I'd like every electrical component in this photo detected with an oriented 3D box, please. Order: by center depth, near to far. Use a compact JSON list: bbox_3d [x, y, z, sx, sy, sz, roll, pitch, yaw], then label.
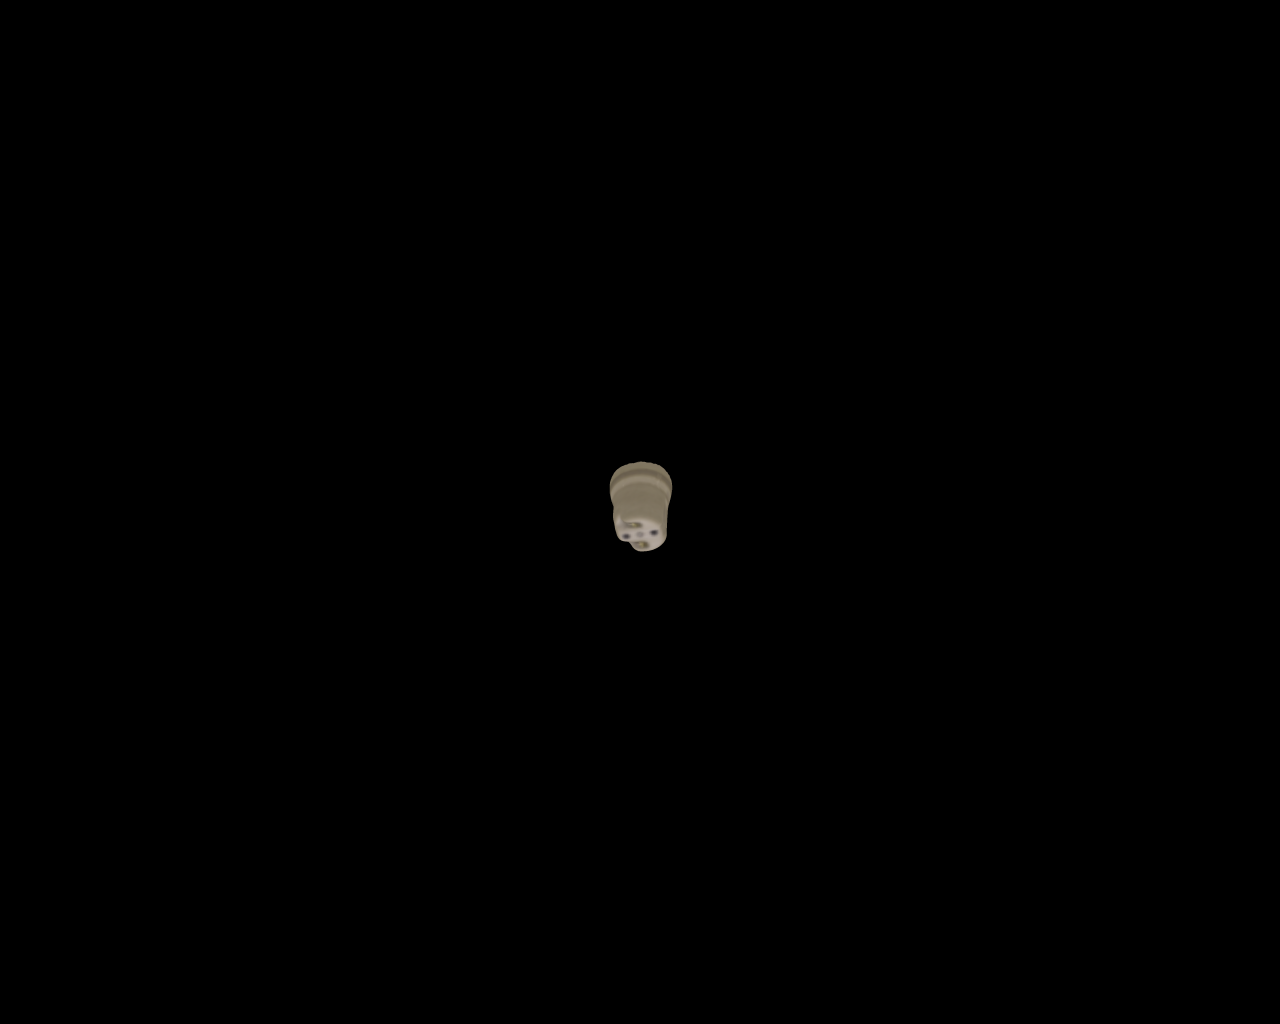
[{"bbox_3d":[0.001,-0.003,0.650,0.040,0.046,0.040,0,-43,0],"label":"electrical component"}]
